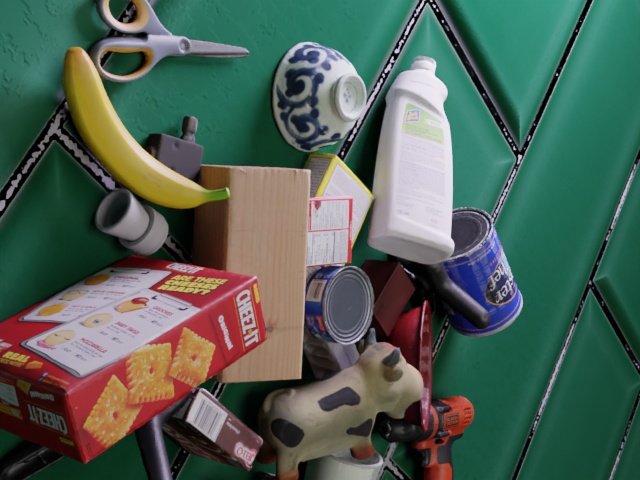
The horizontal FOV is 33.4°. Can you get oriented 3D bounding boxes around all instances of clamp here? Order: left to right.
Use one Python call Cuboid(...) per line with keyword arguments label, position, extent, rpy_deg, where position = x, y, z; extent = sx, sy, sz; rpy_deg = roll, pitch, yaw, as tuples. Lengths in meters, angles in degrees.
Cuboid(label="clamp", position=(-0.163, 0.156, 0.953), extent=(0.209, 0.165, 0.036), rpy_deg=(-57, 150, -42))
Cuboid(label="clamp", position=(0.140, 0.049, 1.322), extent=(0.039, 0.120, 0.171), rpy_deg=(-54, 128, -27))

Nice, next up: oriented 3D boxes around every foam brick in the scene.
Cuboid(label="foam brick", position=(0.068, 0.069, 1.285), extent=(0.078, 0.051, 0.053), rpy_deg=(-56, 132, -29))

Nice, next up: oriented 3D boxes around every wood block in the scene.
Cuboid(label="wood block", position=(-0.071, 0.030, 1.059), extent=(0.090, 0.090, 0.206), rpy_deg=(1, 95, -28))

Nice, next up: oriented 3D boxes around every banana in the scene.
Cuboid(label="banana", position=(-0.171, -0.087, 0.962), extent=(0.070, 0.037, 0.197), rpy_deg=(-41, 118, 11))

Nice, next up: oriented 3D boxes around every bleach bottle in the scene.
Cuboid(label="bleach bottle", position=(0.119, -0.104, 1.280), extent=(0.102, 0.068, 0.251), rpy_deg=(17, 67, -20))

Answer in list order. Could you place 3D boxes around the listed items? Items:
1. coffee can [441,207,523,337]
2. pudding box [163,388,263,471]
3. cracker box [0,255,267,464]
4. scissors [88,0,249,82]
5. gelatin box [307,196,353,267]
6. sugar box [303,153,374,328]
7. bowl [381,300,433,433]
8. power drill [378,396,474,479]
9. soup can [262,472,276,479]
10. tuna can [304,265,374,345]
Cuboid(label="coffee can", position=(0.197, 0.043, 1.395), extent=(0.102, 0.103, 0.140), rpy_deg=(-52, 132, -32))
Cuboid(label="pudding box", position=(-0.122, 0.178, 1.038), extent=(0.113, 0.090, 0.039), rpy_deg=(51, 56, -40))
Cuboid(label="cracker box", position=(-0.175, 0.091, 0.903), extent=(0.213, 0.164, 0.072), rpy_deg=(-31, 120, -44))
Cuboid(label="scissors", position=(-0.143, -0.203, 1.018), extent=(0.201, 0.016, 0.096), rpy_deg=(-27, 116, -46))
Cuboid(label="gelatin box", position=(-0.005, -0.009, 1.133), extent=(0.089, 0.030, 0.073), rpy_deg=(-4, 98, -44))
Cuboid(label="sugar box", position=(-0.008, 0.001, 1.188), extent=(0.093, 0.048, 0.176), rpy_deg=(44, 66, -43))
Cuboid(label="bowl", position=(0.105, 0.154, 1.309), extent=(0.162, 0.055, 0.162), rpy_deg=(0, 90, -80))
Cuboid(label="power drill", position=(0.135, 0.301, 1.393), extent=(0.184, 0.057, 0.188), rpy_deg=(0, 96, -48))
Cuboid(label="soup can", position=(-0.043, 0.313, 1.170), extent=(0.068, 0.069, 0.102), rpy_deg=(28, 73, -49))
Cuboid(label="tuna can", position=(0.020, 0.070, 1.164), extent=(0.085, 0.034, 0.086), rpy_deg=(-3, 94, -48))
